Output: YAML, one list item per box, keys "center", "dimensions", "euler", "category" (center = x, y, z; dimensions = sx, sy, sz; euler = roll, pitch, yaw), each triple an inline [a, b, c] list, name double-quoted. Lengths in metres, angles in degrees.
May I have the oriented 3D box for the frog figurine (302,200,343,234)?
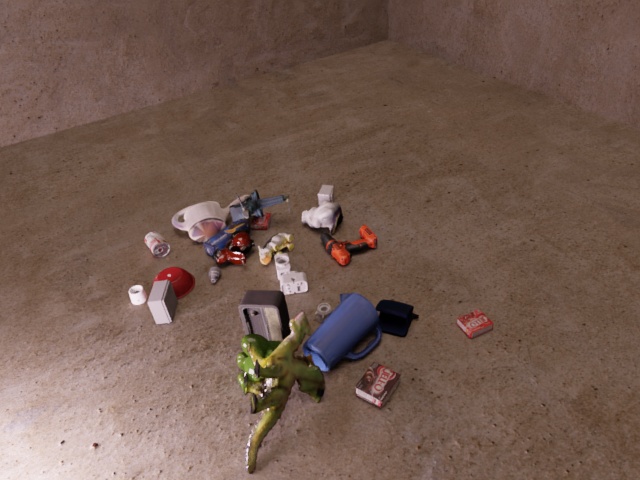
- center: [0.006, -0.106, 2.111]
  dimensions: [0.160, 0.140, 0.120]
  euler: [20, -29, 13]
  category: "frog figurine"

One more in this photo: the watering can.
- center: [-0.442, -0.102, 2.160]
  dimensions: [0.349, 0.101, 0.229]
  euler: [-16, 40, -14]
  category: "watering can"

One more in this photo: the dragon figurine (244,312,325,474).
- center: [-0.086, 0.403, 1.405]
  dimensions: [0.242, 0.414, 0.121]
  euler: [8, -12, -28]
  category: "dragon figurine"
